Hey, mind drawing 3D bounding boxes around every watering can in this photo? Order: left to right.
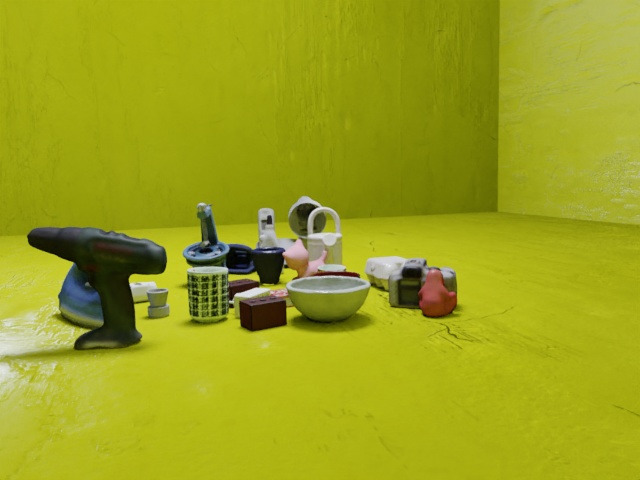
[{"bbox_3d":[0.017,0.006,1.601,0.101,0.194,0.172,-5,8,-30],"label":"watering can"}]

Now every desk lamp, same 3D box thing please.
[{"bbox_3d":[-0.044,-0.033,1.865,0.118,0.213,0.203,-2,7,-4],"label":"desk lamp"}]

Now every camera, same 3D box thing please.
[{"bbox_3d":[0.230,0.088,1.251,0.143,0.101,0.137,1,7,19],"label":"camera"}]

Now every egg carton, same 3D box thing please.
[{"bbox_3d":[0.177,0.083,1.442,0.107,0.069,0.150,-4,7,-19],"label":"egg carton"}]

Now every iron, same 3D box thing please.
[{"bbox_3d":[-0.448,0.094,1.167,0.119,0.141,0.257,-7,9,-41],"label":"iron"}]

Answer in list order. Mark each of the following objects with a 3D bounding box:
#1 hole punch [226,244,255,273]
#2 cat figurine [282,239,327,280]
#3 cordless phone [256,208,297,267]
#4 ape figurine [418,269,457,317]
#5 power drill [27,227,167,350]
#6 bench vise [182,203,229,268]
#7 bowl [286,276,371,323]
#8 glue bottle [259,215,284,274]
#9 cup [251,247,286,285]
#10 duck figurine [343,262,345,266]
[{"bbox_3d":[-0.239,0.051,1.713,0.108,0.091,0.101,1,7,20],"label":"hole punch"},{"bbox_3d":[-0.038,0.057,1.501,0.128,0.118,0.067,-3,7,-14],"label":"cat figurine"},{"bbox_3d":[-0.128,-0.007,1.783,0.148,0.185,0.094,-3,7,-13],"label":"cordless phone"},{"bbox_3d":[0.232,0.104,1.146,0.077,0.092,0.076,4,9,41],"label":"ape figurine"},{"bbox_3d":[-0.381,0.079,0.993,0.229,0.208,0.075,-2,7,-6],"label":"power drill"},{"bbox_3d":[-0.309,0.008,1.539,0.122,0.220,0.207,-3,7,-14],"label":"bench vise"},{"bbox_3d":[0.016,0.120,1.129,0.167,0.075,0.167,-1,7,0],"label":"bowl"},{"bbox_3d":[-0.145,0.014,1.657,0.078,0.173,0.037,-3,7,-9],"label":"glue bottle"},{"bbox_3d":[-0.130,0.068,1.527,0.091,0.095,0.118,1,7,23],"label":"cup"},{"bbox_3d":[0.022,0.047,1.712,0.104,0.086,0.077,-2,7,-1],"label":"duck figurine"}]
